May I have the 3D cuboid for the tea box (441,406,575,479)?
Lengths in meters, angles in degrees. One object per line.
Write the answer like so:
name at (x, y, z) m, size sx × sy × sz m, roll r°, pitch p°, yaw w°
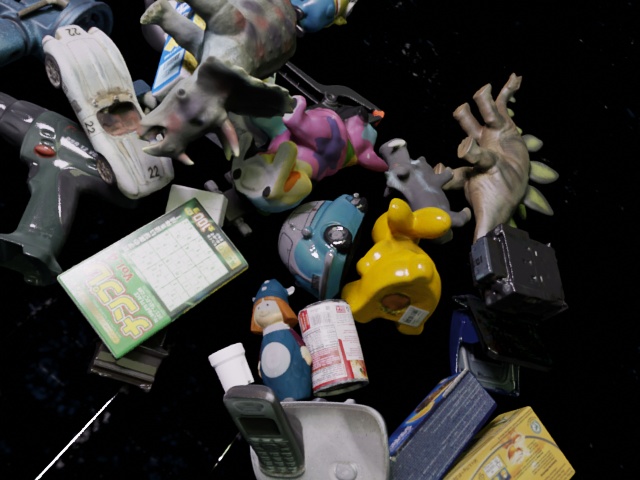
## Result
tea box at (0.217, 0.290, 0.654) m, size 0.169 × 0.068 × 0.098 m, roll -21°, pitch 73°, yaw -33°

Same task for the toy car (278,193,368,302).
toy car at (-0.001, -0.002, 0.708) m, size 0.103 × 0.109 × 0.162 m, roll 17°, pitch 44°, yaw 7°

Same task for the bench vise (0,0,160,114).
bench vise at (-0.314, -0.232, 0.671) m, size 0.240 × 0.129 × 0.224 m, roll 36°, pitch 29°, yaw -7°

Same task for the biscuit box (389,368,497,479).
biscuit box at (0.128, 0.243, 0.647) m, size 0.203 × 0.059 × 0.063 m, roll -33°, pitch 81°, yaw -35°

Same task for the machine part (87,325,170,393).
machine part at (-0.199, 0.093, 0.601) m, size 0.084 × 0.039 × 0.139 m, roll 20°, pitch 57°, yaw -6°

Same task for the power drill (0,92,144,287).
power drill at (-0.330, -0.060, 0.613) m, size 0.232 × 0.086 × 0.207 m, roll 23°, pitch 48°, yaw -14°

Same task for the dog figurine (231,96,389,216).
dog figurine at (-0.001, -0.111, 0.749) m, size 0.219 × 0.109 × 0.191 m, roll 16°, pitch 87°, yaw -47°

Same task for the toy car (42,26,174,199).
toy car at (-0.236, -0.144, 0.605) m, size 0.073 × 0.056 × 0.201 m, roll -33°, pitch 103°, yaw -40°

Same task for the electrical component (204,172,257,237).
electrical component at (-0.113, -0.049, 0.731) m, size 0.063 × 0.021 × 0.094 m, roll -31°, pitch 77°, yaw -35°

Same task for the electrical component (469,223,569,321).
electrical component at (0.275, 0.044, 0.758) m, size 0.134 × 0.058 × 0.115 m, roll 15°, pitch 53°, yaw -23°

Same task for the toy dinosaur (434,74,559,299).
toy dinosaur at (0.294, -0.095, 0.892) m, size 0.198 × 0.105 × 0.471 m, roll 29°, pitch 65°, yaw -12°

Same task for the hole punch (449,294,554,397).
hole punch at (0.240, 0.149, 0.746) m, size 0.142 × 0.092 × 0.116 m, roll 14°, pitch 37°, yaw -13°

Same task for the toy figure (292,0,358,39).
toy figure at (-0.001, -0.427, 0.965) m, size 0.089 × 0.082 × 0.180 m, roll 46°, pitch 56°, yaw 3°

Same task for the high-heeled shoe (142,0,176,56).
high-heeled shoe at (-0.171, -0.364, 0.855) m, size 0.249 × 0.086 × 0.145 m, roll -24°, pitch 77°, yaw -28°

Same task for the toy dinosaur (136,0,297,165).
toy dinosaur at (-0.091, -0.258, 0.659) m, size 0.192 × 0.131 × 0.405 m, roll 43°, pitch 44°, yaw -21°

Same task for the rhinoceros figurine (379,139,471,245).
rhinoceros figurine at (0.150, -0.075, 0.831) m, size 0.112 × 0.073 × 0.190 m, roll -6°, pitch 58°, yaw -27°

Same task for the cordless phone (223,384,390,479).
cordless phone at (-0.009, 0.184, 0.527) m, size 0.147 × 0.184 × 0.089 m, roll -2°, pitch 49°, yaw 13°

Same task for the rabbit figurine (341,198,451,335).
rabbit figurine at (0.102, 0.016, 0.728) m, size 0.122 × 0.162 × 0.173 m, roll 12°, pitch 39°, yaw -4°

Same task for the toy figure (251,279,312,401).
toy figure at (-0.048, 0.116, 0.639) m, size 0.064 × 0.057 × 0.154 m, roll -11°, pitch 68°, yaw -11°
